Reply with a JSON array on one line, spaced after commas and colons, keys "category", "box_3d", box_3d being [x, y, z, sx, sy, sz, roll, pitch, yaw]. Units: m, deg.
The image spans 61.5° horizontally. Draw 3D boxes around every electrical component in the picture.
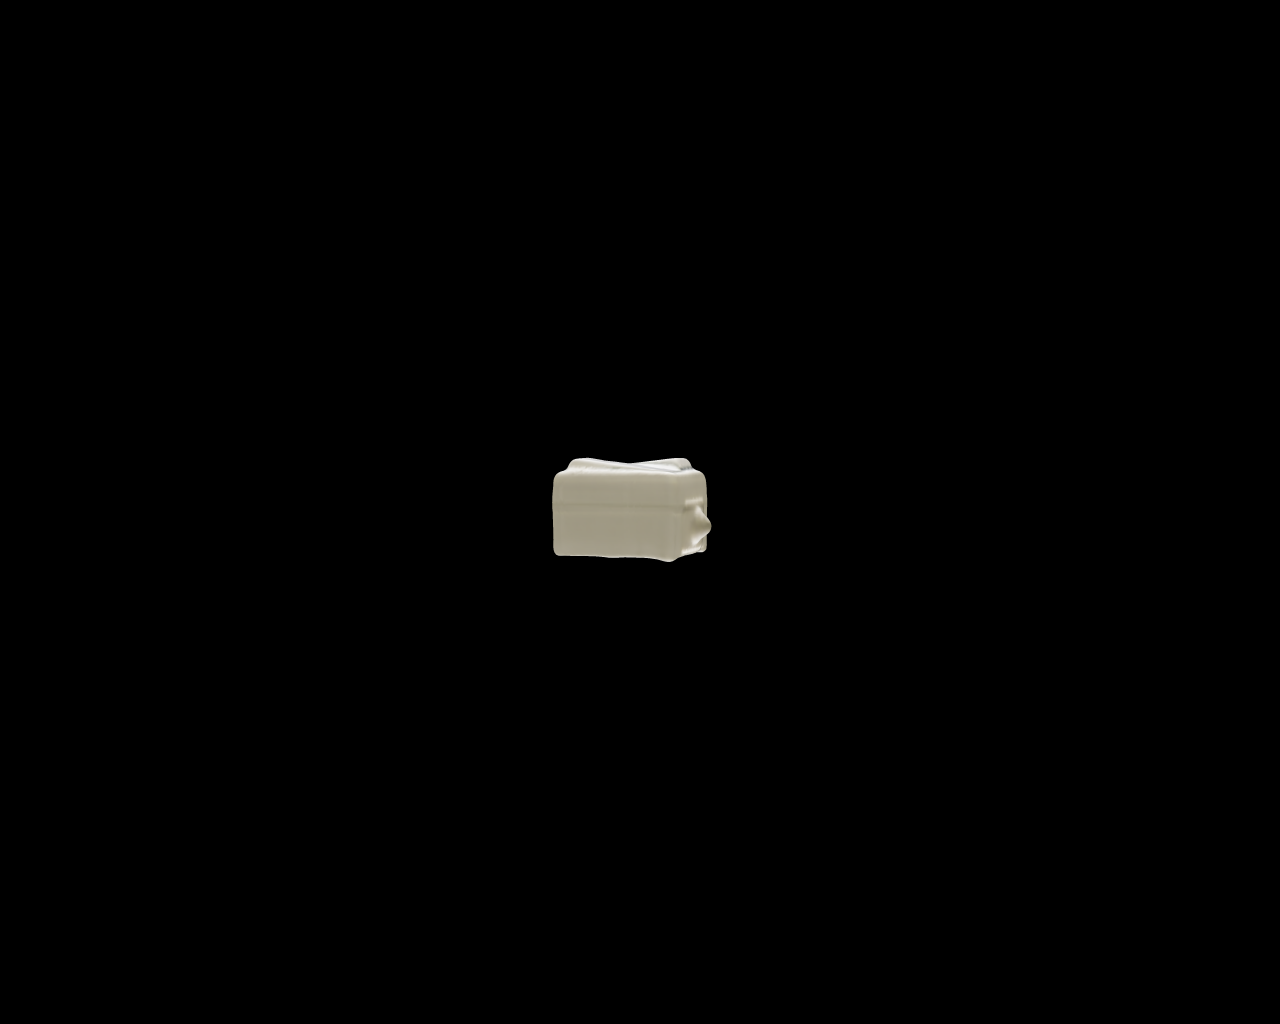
[{"category": "electrical component", "box_3d": [0.001, -0.003, 0.650, 0.096, 0.061, 0.062, 2, 4, 23]}]
